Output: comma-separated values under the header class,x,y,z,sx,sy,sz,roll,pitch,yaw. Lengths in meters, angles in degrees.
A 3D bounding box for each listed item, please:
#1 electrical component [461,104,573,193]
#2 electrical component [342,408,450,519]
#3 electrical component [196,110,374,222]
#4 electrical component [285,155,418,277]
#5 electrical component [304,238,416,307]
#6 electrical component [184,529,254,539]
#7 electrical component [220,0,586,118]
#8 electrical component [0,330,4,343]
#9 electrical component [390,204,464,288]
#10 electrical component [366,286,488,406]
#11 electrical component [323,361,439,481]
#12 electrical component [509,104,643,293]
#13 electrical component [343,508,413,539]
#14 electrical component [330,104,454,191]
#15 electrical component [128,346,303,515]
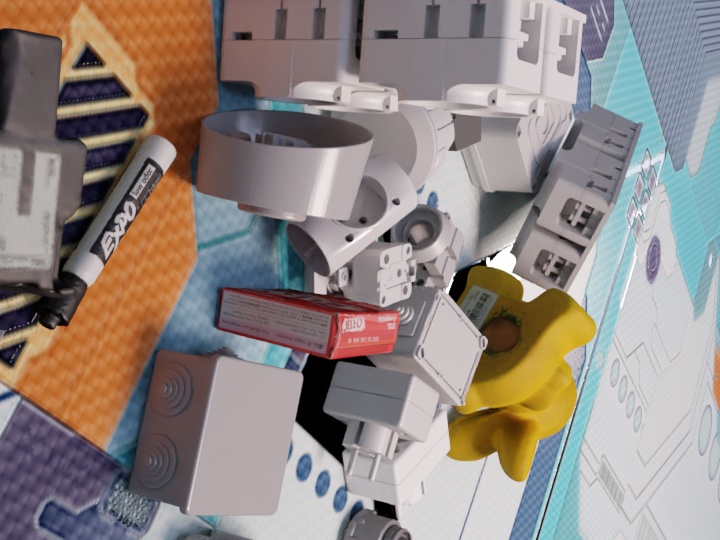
class,x,y,z,sx,sy,sz,roll,pitch,yaw
electrical component,0.136,-0.129,0.936,0.113,0.057,0.078,-59,142,-33
electrical component,0.031,0.156,0.832,0.083,0.047,0.075,-37,126,-50
electrical component,-0.045,-0.063,0.619,0.099,0.099,0.064,2,101,-59
electrical component,-0.017,-0.048,0.692,0.077,0.079,0.044,-39,167,-21
electrical component,0.000,0.000,0.735,0.081,0.064,0.042,-18,110,-56
electrical component,-0.073,0.197,0.665,0.095,0.054,0.059,37,64,-55
electrical component,0.023,-0.125,0.628,0.105,0.186,0.060,-4,99,-58
electrical component,-0.181,0.043,0.472,0.040,0.040,0.046,44,54,-53
electrical component,0.051,-0.020,0.833,0.066,0.048,0.055,-71,154,-20
electrical component,0.044,0.054,0.827,0.096,0.061,0.061,48,56,-42
electrical component,0.010,0.112,0.772,0.047,0.066,0.076,40,62,-54
electrical component,0.197,-0.069,0.985,0.186,0.060,0.105,-54,169,-55
electrical component,0.021,0.210,0.813,0.048,0.062,0.048,-19,112,-56
electrical component,0.022,-0.091,0.738,0.051,0.080,0.080,-35,125,-57
electrical component,-0.084,0.095,0.631,0.100,0.048,0.099,21,78,-58
